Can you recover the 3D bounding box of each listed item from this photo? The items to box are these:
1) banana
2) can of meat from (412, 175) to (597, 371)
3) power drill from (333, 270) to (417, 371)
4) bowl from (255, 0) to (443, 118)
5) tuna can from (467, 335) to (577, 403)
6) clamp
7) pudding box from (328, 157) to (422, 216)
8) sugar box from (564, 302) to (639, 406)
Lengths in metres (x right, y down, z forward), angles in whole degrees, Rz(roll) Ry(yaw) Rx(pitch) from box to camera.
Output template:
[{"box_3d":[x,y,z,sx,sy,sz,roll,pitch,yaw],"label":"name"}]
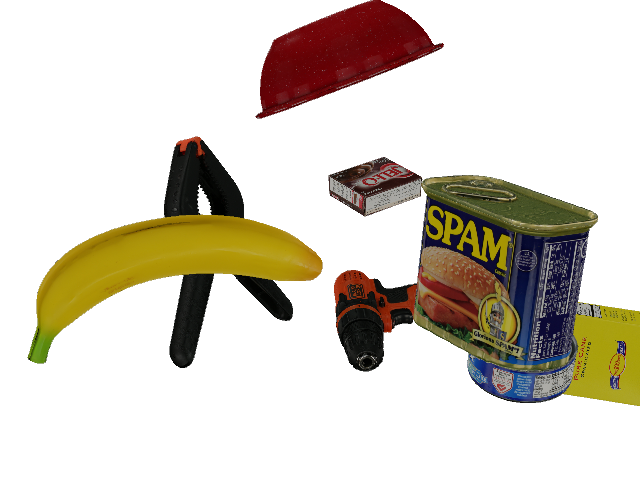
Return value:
[{"box_3d":[-0.095,0.017,0.676,0.197,0.069,0.037,-16,34,-14],"label":"banana"},{"box_3d":[0.098,0.016,0.592,0.057,0.084,0.102,-7,20,-33],"label":"can of meat"},{"box_3d":[0.110,0.084,1.204,0.187,0.057,0.184,-3,27,-3],"label":"power drill"},{"box_3d":[0.014,-0.151,0.858,0.162,0.055,0.162,-21,8,3],"label":"bowl"},{"box_3d":[0.161,0.093,0.859,0.086,0.034,0.086,1,28,-1],"label":"tuna can"},{"box_3d":[-0.096,0.005,1.029,0.036,0.210,0.164,-8,1,38],"label":"clamp"},{"box_3d":[0.082,-0.082,1.601,0.113,0.039,0.090,-22,35,-30],"label":"pudding box"},{"box_3d":[0.253,0.110,1.090,0.176,0.093,0.048,7,21,5],"label":"sugar box"}]
